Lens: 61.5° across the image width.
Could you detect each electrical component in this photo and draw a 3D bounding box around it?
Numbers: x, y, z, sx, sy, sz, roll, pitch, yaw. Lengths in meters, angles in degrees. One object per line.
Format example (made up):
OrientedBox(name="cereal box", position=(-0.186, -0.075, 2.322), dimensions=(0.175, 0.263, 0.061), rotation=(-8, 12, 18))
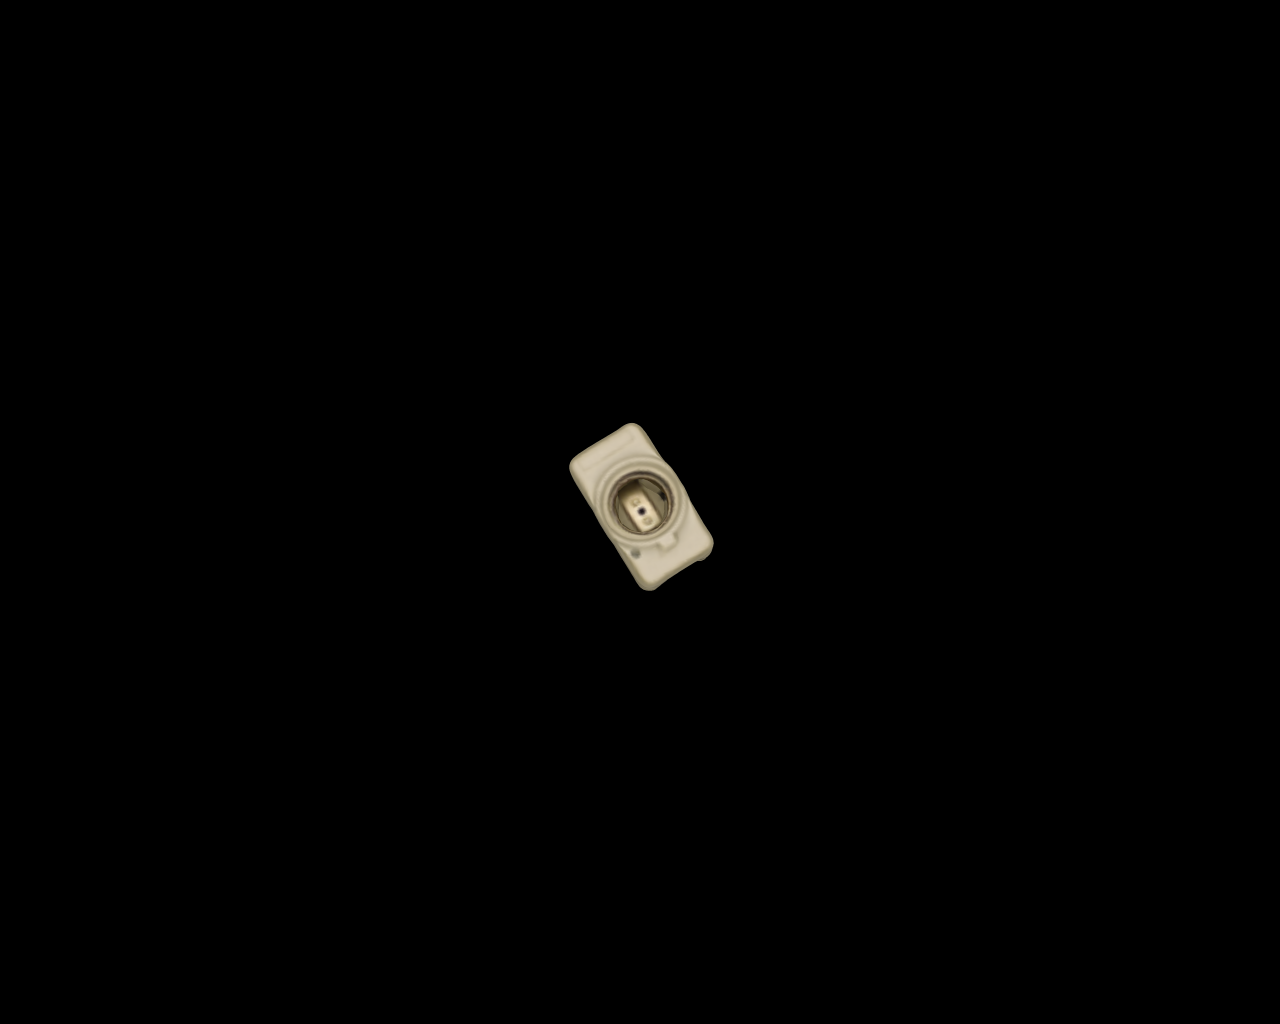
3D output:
OrientedBox(name="electrical component", position=(0.001, -0.003, 0.650), dimensions=(0.050, 0.089, 0.055), rotation=(-31, -7, -5))
